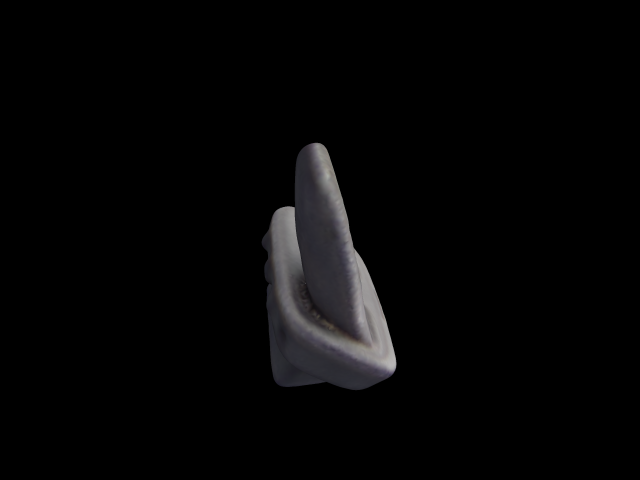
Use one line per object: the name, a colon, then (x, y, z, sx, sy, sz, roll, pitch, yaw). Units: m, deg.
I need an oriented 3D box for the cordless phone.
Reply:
cordless phone: (0.004, 0.001, 0.400, 0.094, 0.185, 0.147, -7, 39, -9)
